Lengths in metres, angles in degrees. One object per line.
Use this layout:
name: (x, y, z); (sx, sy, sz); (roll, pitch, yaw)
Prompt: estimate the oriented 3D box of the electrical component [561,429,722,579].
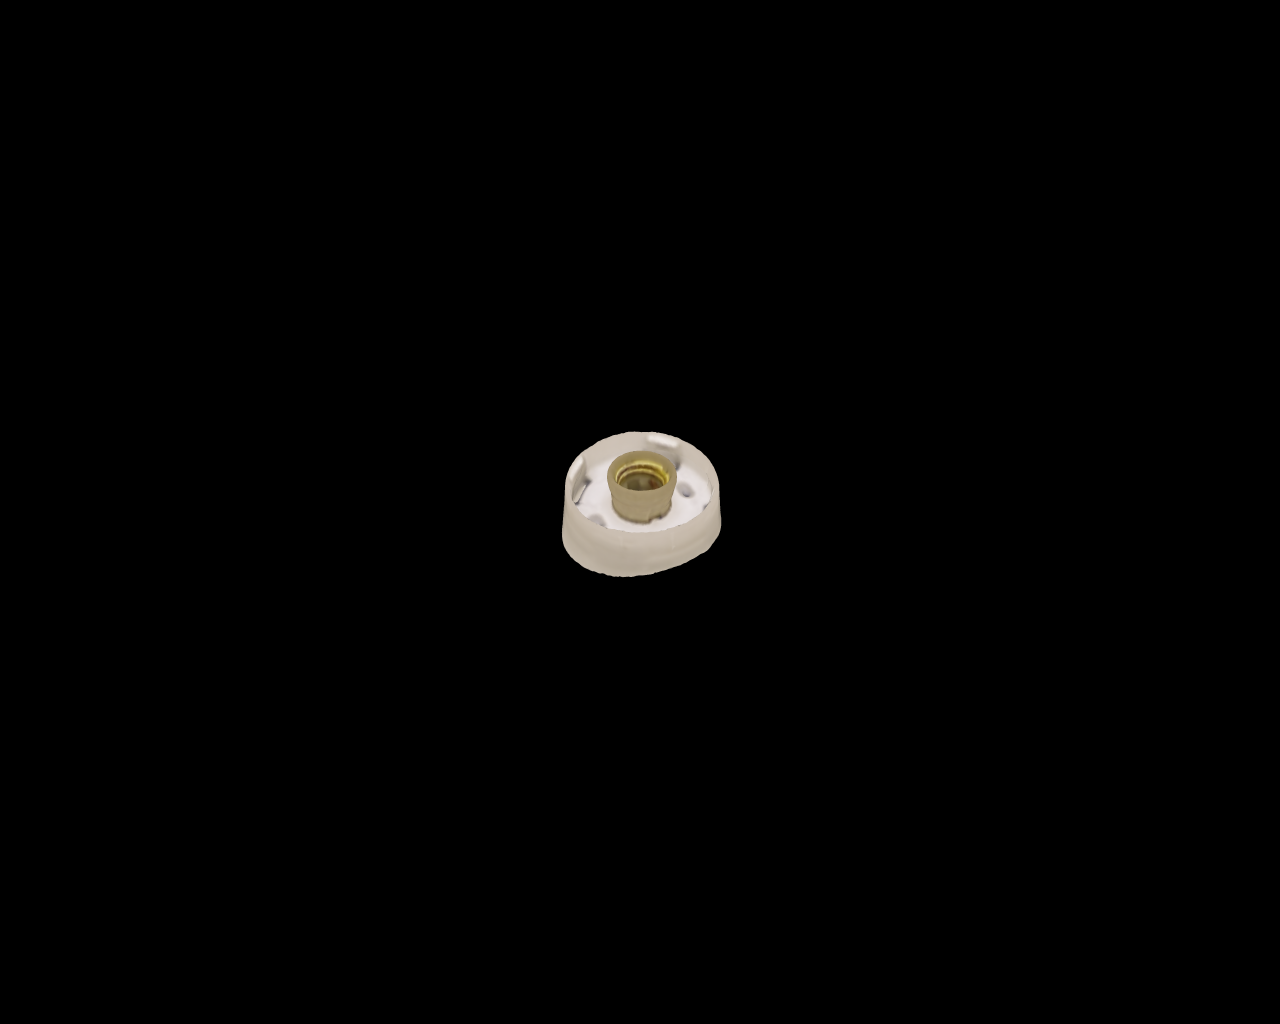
electrical component: (0.001, -0.003, 0.650); (0.099, 0.099, 0.064); (0, -45, 0)
